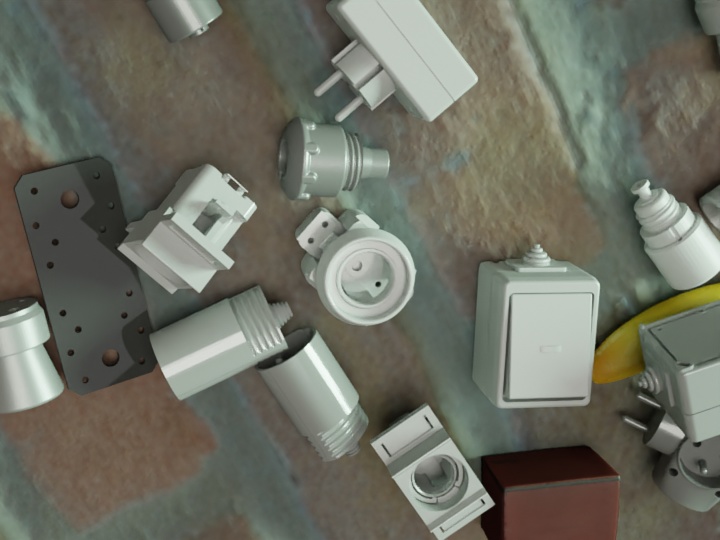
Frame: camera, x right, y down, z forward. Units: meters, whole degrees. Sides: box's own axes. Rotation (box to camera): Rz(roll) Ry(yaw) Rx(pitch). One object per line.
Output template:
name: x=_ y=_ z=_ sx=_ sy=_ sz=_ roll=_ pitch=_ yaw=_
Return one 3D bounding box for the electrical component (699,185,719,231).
electrical component: x=0.253 y=-0.052 z=0.677 sx=0.065 sy=0.044 sz=0.044 roll=-45 pitch=107 yaw=-3

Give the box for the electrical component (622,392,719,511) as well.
electrical component: x=0.212 y=0.106 z=0.702 sx=0.079 sy=0.044 sz=0.077 roll=26 pitch=112 yaw=5

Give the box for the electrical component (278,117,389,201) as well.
electrical component: x=-0.015 y=-0.063 z=0.624 sx=0.062 sy=0.048 sz=0.048 roll=1 pitch=103 yaw=-18

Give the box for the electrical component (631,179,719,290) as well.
electrical component: x=0.196 y=-0.023 z=0.673 sx=0.040 sy=0.040 sz=0.078 roll=-39 pitch=106 yaw=0

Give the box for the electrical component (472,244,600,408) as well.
electrical component: x=0.108 y=0.033 z=0.659 sx=0.062 sy=0.061 sz=0.096 roll=0 pitch=103 yaw=-10

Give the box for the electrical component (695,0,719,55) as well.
electrical component: x=0.232 y=-0.147 z=0.648 sx=0.045 sy=0.045 sz=0.055 roll=-30 pitch=106 yaw=-2

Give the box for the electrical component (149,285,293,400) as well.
electrical component: x=-0.078 y=0.040 z=0.636 sx=0.081 sy=0.043 sz=0.043 roll=-25 pitch=106 yaw=-5

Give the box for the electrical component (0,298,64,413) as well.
electrical component: x=-0.198 y=0.048 z=0.615 sx=0.045 sy=0.045 sz=0.055 roll=-12 pitch=104 yaw=-7

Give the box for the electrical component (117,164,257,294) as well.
electrical component: x=-0.095 y=-0.024 z=0.605 sx=0.042 sy=0.081 sz=0.063 roll=44 pitch=68 yaw=-21

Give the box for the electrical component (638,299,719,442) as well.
electrical component: x=0.215 y=0.061 z=0.648 sx=0.096 sy=0.061 sz=0.061 roll=-19 pitch=116 yaw=-2

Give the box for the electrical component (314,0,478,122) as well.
electrical component: x=0.009 y=-0.117 z=0.613 sx=0.076 sy=0.047 sz=0.083 roll=-41 pitch=107 yaw=1

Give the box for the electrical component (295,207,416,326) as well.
electrical component: x=0.000 y=0.000 z=0.634 sx=0.078 sy=0.057 sz=0.058 roll=41 pitch=93 yaw=-16

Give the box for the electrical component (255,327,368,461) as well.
electrical component: x=-0.024 y=0.080 z=0.655 sx=0.043 sy=0.043 sz=0.081 roll=-32 pitch=107 yaw=-2

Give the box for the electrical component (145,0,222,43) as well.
electrical component: x=-0.105 y=-0.158 z=0.587 sx=0.044 sy=0.044 sz=0.065 roll=-32 pitch=111 yaw=-2

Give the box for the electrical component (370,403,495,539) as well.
electrical component: x=0.042 y=0.121 z=0.667 sx=0.042 sy=0.064 sz=0.081 roll=-34 pitch=107 yaw=-2
